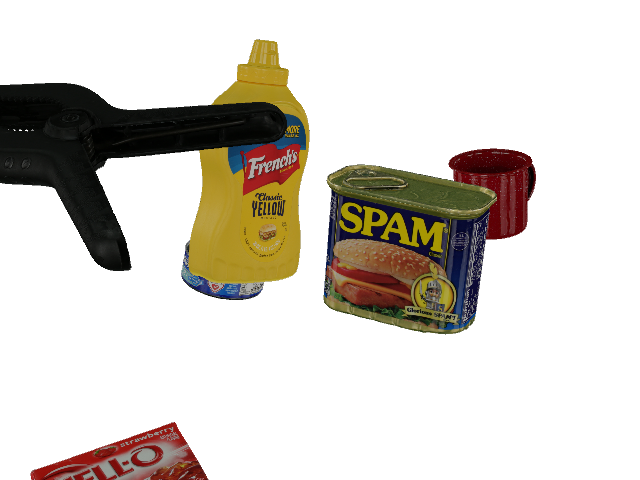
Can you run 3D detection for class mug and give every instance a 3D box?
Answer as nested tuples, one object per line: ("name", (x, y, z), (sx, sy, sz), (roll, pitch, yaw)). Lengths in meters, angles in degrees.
("mug", (0.203, -0.056, 1.220), (0.117, 0.081, 0.093), (-22, 27, -35))

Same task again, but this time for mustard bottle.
("mustard bottle", (-0.053, -0.064, 0.858), (0.096, 0.192, 0.058), (-3, 13, -40))

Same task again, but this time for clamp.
("clamp", (-0.136, -0.061, 0.640), (0.210, 0.036, 0.164), (22, 42, 31))

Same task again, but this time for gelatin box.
("gelatin box", (-0.109, 0.143, 0.595), (0.089, 0.030, 0.073), (-16, 28, -20))

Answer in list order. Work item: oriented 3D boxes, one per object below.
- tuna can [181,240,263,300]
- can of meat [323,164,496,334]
("tuna can", (-0.097, 0.028, 1.079), (0.086, 0.034, 0.086), (11, 19, -4))
("can of meat", (0.052, 0.005, 0.665), (0.102, 0.084, 0.057), (13, 22, 23))
